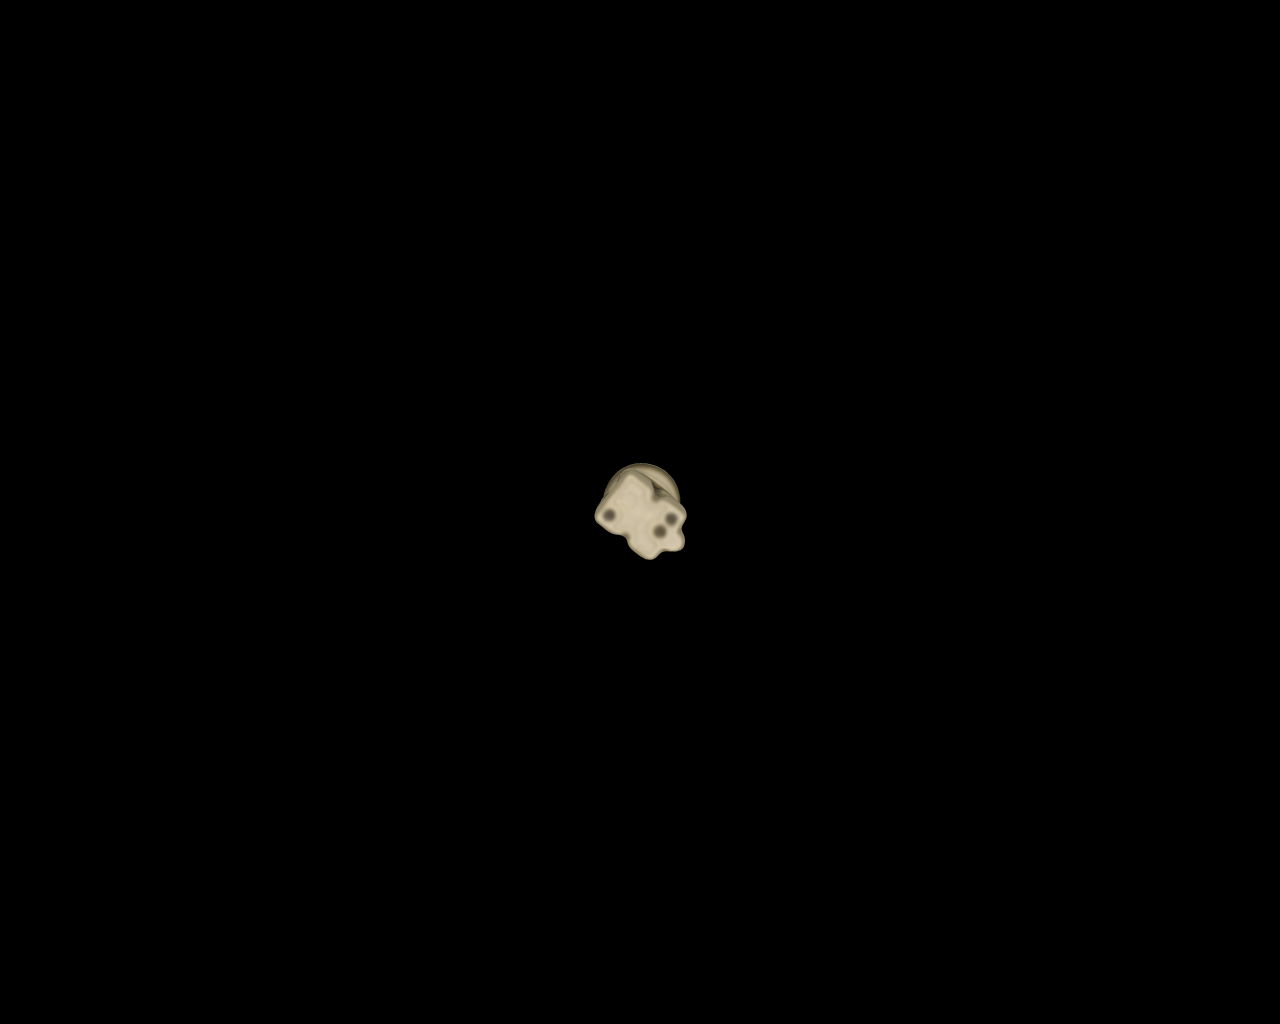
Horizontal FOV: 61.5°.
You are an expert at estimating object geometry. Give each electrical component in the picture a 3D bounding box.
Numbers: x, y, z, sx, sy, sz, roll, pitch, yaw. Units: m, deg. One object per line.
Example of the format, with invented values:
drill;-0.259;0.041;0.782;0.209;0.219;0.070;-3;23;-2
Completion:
electrical component;0.001;-0.003;0.650;0.066;0.048;0.055;38;9;-7
